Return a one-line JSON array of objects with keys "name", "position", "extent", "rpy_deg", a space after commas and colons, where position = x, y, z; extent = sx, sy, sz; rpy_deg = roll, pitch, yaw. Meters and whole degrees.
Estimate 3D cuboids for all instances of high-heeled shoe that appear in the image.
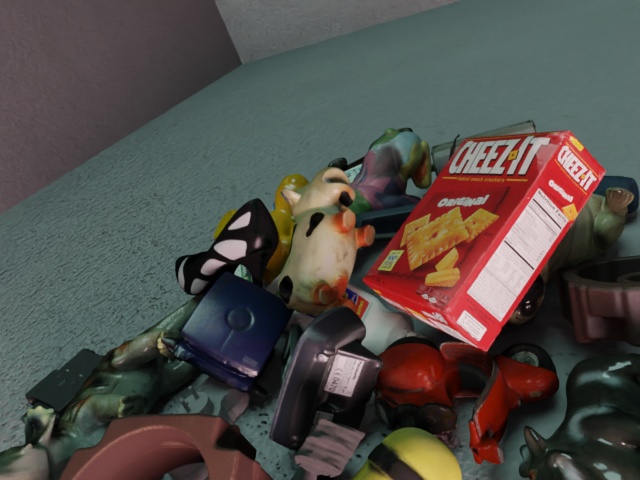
[{"name": "high-heeled shoe", "position": [-0.148, 0.003, 0.762], "extent": [0.249, 0.145, 0.086], "rpy_deg": [11, 22, 43]}]

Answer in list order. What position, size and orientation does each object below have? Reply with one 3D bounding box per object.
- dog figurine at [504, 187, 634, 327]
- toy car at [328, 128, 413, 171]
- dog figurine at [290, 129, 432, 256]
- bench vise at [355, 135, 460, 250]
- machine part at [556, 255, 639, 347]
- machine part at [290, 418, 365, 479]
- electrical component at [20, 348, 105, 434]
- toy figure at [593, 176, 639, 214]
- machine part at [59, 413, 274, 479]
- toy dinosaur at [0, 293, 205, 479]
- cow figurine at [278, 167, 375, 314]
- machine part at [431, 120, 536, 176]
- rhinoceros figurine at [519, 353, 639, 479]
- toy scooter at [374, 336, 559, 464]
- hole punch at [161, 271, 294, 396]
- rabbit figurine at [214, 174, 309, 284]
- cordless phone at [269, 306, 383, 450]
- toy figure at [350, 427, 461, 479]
[{"name": "dog figurine", "position": [0.268, 0.024, 0.626], "extent": [0.190, 0.172, 0.121], "rpy_deg": [-69, 13, -7]}, {"name": "toy car", "position": [0.105, -0.141, 1.030], "extent": [0.202, 0.089, 0.053], "rpy_deg": [-25, 27, 1]}, {"name": "dog figurine", "position": [0.064, -0.067, 0.830], "extent": [0.219, 0.191, 0.109], "rpy_deg": [-16, 26, -34]}, {"name": "bench vise", "position": [0.139, -0.024, 0.743], "extent": [0.241, 0.128, 0.224], "rpy_deg": [-6, 44, 2]}, {"name": "machine part", "position": [0.311, 0.050, 0.492], "extent": [0.179, 0.056, 0.179], "rpy_deg": [-9, 5, 1]}, {"name": "machine part", "position": [-0.001, 0.200, 0.471], "extent": [0.039, 0.138, 0.084], "rpy_deg": [38, 54, 19]}, {"name": "electrical component", "position": [-0.354, 0.224, 0.775], "extent": [0.115, 0.058, 0.134], "rpy_deg": [-2, 34, 40]}, {"name": "toy figure", "position": [0.339, -0.055, 0.724], "extent": [0.155, 0.064, 0.058], "rpy_deg": [-2, 72, 45]}, {"name": "machine part", "position": [-0.149, 0.262, 0.469], "extent": [0.202, 0.087, 0.201], "rpy_deg": [-9, 44, 23]}, {"name": "toy dinosaur", "position": [-0.258, 0.196, 0.693], "extent": [0.192, 0.131, 0.405], "rpy_deg": [-10, 23, 23]}, {"name": "cow figurine", "position": [-0.001, -0.002, 0.678], "extent": [0.127, 0.085, 0.195], "rpy_deg": [-1, 66, 39]}, {"name": "machine part", "position": [0.280, -0.144, 0.910], "extent": [0.243, 0.079, 0.079], "rpy_deg": [-14, 29, 19]}, {"name": "rhinoceros figurine", "position": [0.213, 0.162, 0.416], "extent": [0.112, 0.073, 0.190], "rpy_deg": [3, 37, 39]}, {"name": "toy scooter", "position": [0.125, 0.149, 0.504], "extent": [0.184, 0.075, 0.135], "rpy_deg": [-6, 25, 26]}, {"name": "hole punch", "position": [-0.103, 0.111, 0.664], "extent": [0.092, 0.142, 0.116], "rpy_deg": [-62, -3, 24]}, {"name": "rabbit figurine", "position": [-0.056, -0.021, 0.869], "extent": [0.122, 0.162, 0.173], "rpy_deg": [7, 62, 47]}, {"name": "cordless phone", "position": [-0.007, 0.123, 0.595], "extent": [0.089, 0.146, 0.184], "rpy_deg": [12, 19, -14]}, {"name": "toy figure", "position": [0.039, 0.227, 0.421], "extent": [0.180, 0.089, 0.082], "rpy_deg": [-31, 35, -19]}]
